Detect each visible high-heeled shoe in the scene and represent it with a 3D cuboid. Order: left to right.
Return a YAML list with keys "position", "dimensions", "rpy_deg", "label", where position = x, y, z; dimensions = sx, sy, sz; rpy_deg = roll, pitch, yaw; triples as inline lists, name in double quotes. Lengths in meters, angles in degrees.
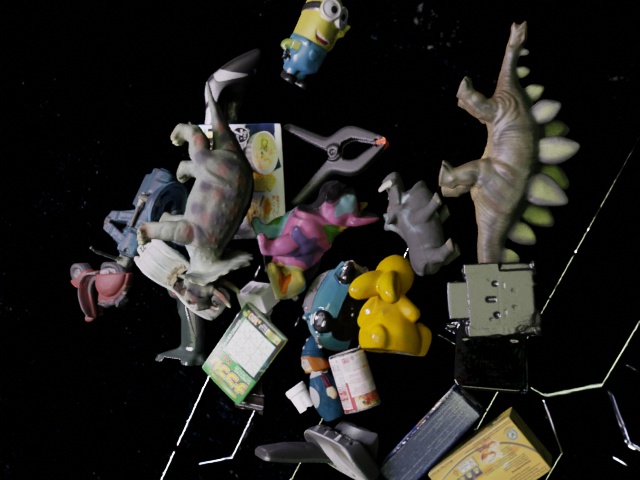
- position: [-0.172, -0.252, 1.081]
  dimensions: [0.248, 0.086, 0.145]
  rpy_deg: [-44, 76, 21]
  label: "high-heeled shoe"

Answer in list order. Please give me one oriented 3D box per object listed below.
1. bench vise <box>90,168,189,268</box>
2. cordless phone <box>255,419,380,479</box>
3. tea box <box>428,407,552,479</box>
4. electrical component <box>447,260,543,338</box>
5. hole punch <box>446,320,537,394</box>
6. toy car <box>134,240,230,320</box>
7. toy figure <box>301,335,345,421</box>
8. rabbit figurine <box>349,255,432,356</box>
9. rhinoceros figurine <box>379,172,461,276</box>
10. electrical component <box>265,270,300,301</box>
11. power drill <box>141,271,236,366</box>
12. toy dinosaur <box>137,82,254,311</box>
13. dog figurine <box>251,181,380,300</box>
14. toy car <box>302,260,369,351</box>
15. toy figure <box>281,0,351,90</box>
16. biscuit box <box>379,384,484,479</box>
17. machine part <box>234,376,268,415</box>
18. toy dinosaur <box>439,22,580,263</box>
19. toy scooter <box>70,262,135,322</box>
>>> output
- position: [-0.319, -0.028, 1.099]
  dimensions: [0.241, 0.128, 0.223]
  rpy_deg: [21, 72, 19]
  label: "bench vise"
- position: [-0.004, 0.361, 0.908]
  dimensions: [0.147, 0.184, 0.088]
  rpy_deg: [-4, 77, 57]
  label: "cordless phone"
- position: [0.272, 0.361, 0.863]
  dimensions: [0.169, 0.068, 0.098]
  rpy_deg: [-41, 73, 16]
  label: "tea box"
- position: [0.264, 0.091, 0.820]
  dimensions: [0.134, 0.058, 0.115]
  rpy_deg: [-6, 82, 18]
  label: "electrical component"
- position: [0.279, 0.190, 0.867]
  dimensions: [0.142, 0.092, 0.116]
  rpy_deg: [-2, 67, 27]
  label: "hole punch"
- position: [-0.263, 0.071, 1.026]
  dimensions: [0.202, 0.056, 0.073]
  rpy_deg: [39, 99, -4]
  label: "toy car"
- position: [0.002, 0.252, 0.990]
  dimensions: [0.064, 0.058, 0.154]
  rpy_deg: [-29, 78, 37]
  label: "toy figure"
- position: [0.113, 0.103, 0.914]
  dimensions: [0.122, 0.162, 0.173]
  rpy_deg: [2, 71, 36]
  label: "rabbit figurine"
- position: [0.167, -0.032, 0.922]
  dimensions: [0.112, 0.073, 0.190]
  rpy_deg: [-27, 71, 21]
  label: "rhinoceros figurine"
- position: [-0.064, 0.073, 1.049]
  dimensions: [0.094, 0.021, 0.063]
  rpy_deg: [45, 105, 19]
  label: "electrical component"
- position: [-0.288, 0.150, 1.121]
  dimensions: [0.232, 0.086, 0.207]
  rpy_deg: [5, 82, 21]
  label: "power drill"
- position: [-0.180, -0.072, 0.927]
  dimensions: [0.192, 0.131, 0.404]
  rpy_deg: [16, 87, 4]
  label: "toy dinosaur"
- position: [-0.002, -0.003, 0.964]
  dimensions: [0.219, 0.109, 0.191]
  rpy_deg: [-17, 115, -4]
  label: "dog figurine"
- position: [0.022, 0.111, 0.969]
  dimensions: [0.103, 0.109, 0.161]
  rpy_deg: [15, 84, 42]
  label: "toy car"
- position: [-0.018, -0.381, 1.016]
  dimensions: [0.089, 0.082, 0.180]
  rpy_deg: [36, 104, 19]
  label: "toy figure"
- position: [0.185, 0.334, 0.907]
  dimensions: [0.063, 0.059, 0.202]
  rpy_deg: [43, 104, 18]
  label: "biscuit box"
- position: [-0.136, 0.270, 1.065]
  dimensions: [0.084, 0.039, 0.138]
  rpy_deg: [7, 92, 29]
  label: "machine part"
- position: [0.293, -0.098, 0.856]
  dimensions: [0.199, 0.105, 0.470]
  rpy_deg: [12, 103, 20]
  label: "toy dinosaur"
- position: [-0.490, 0.116, 1.208]
  dimensions: [0.184, 0.075, 0.135]
  rpy_deg: [-4, 86, 27]
  label: "toy scooter"
